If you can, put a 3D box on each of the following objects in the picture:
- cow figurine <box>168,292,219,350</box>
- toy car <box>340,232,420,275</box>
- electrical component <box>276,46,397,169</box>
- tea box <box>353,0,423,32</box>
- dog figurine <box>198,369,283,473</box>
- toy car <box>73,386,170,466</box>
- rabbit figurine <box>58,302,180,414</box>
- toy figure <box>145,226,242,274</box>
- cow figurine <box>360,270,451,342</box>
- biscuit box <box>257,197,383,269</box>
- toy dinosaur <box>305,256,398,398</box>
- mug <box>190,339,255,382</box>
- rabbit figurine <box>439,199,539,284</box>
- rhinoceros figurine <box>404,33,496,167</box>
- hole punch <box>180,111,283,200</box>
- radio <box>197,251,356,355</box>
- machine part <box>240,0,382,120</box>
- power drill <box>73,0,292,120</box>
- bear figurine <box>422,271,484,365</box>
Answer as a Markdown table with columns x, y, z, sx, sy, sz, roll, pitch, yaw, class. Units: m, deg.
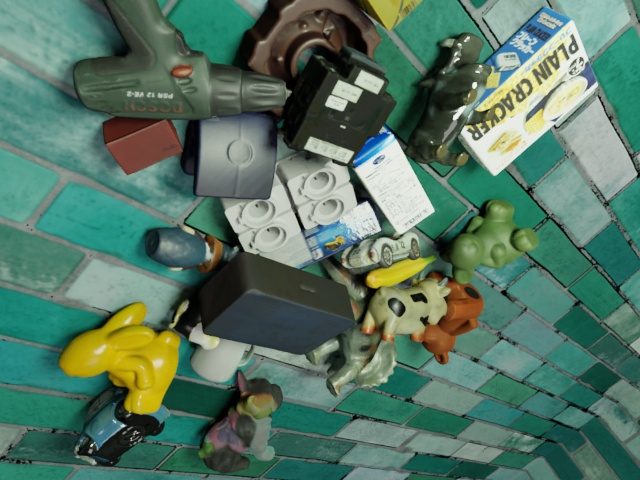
| x | y | z | sx | sy | sz | roll | pitch | yaw | class |
| --- | --- | --- | --- | --- | --- | --- | --- | --- | --- |
| -0.169 | 0.099 | 0.885 | 0.167 | 0.068 | 0.098 | -44 | 131 | 10 | cow figurine |
| 0.107 | 0.019 | 0.911 | 0.074 | 0.056 | 0.201 | -13 | 177 | 33 | toy car |
| 0.025 | -0.165 | 0.666 | 0.115 | 0.058 | 0.134 | 13 | 120 | -38 | electrical component |
| 0.040 | -0.322 | 0.582 | 0.068 | 0.098 | 0.169 | -42 | 134 | 11 | tea box |
| -0.168 | 0.371 | 1.114 | 0.192 | 0.109 | 0.219 | -13 | 130 | -15 | dog figurine |
| -0.358 | 0.317 | 0.954 | 0.162 | 0.103 | 0.109 | -38 | 139 | -6 | toy car |
| -0.313 | 0.185 | 0.846 | 0.173 | 0.122 | 0.162 | 23 | 111 | -40 | rabbit figurine |
| -0.183 | 0.017 | 0.807 | 0.154 | 0.058 | 0.064 | 16 | 126 | -44 | toy figure |
| 0.168 | 0.120 | 0.995 | 0.195 | 0.086 | 0.127 | 9 | 96 | -44 | cow figurine |
| -0.002 | -0.003 | 0.869 | 0.203 | 0.063 | 0.059 | -25 | 99 | -5 | biscuit box |
| 0.069 | 0.158 | 1.042 | 0.192 | 0.131 | 0.404 | -24 | 132 | -32 | toy dinosaur |
| -0.163 | 0.191 | 0.964 | 0.109 | 0.081 | 0.107 | 18 | 111 | -32 | mug |
| 0.295 | 0.009 | 1.023 | 0.170 | 0.121 | 0.159 | -14 | 159 | -37 | rabbit figurine |
| 0.187 | -0.196 | 0.768 | 0.073 | 0.112 | 0.190 | 10 | 107 | -39 | rhinoceros figurine |
| -0.115 | -0.114 | 0.701 | 0.142 | 0.092 | 0.115 | 2 | 125 | -26 | hole punch |
| -0.066 | 0.106 | 0.829 | 0.229 | 0.073 | 0.131 | 24 | 129 | -41 | radio |
| -0.012 | -0.227 | 0.674 | 0.179 | 0.056 | 0.179 | -15 | 134 | -16 | machine part |
| -0.154 | -0.222 | 0.564 | 0.232 | 0.086 | 0.207 | -7 | 137 | -2 | power drill |
| 0.258 | 0.173 | 1.156 | 0.132 | 0.120 | 0.195 | 9 | 130 | -31 | bear figurine |
